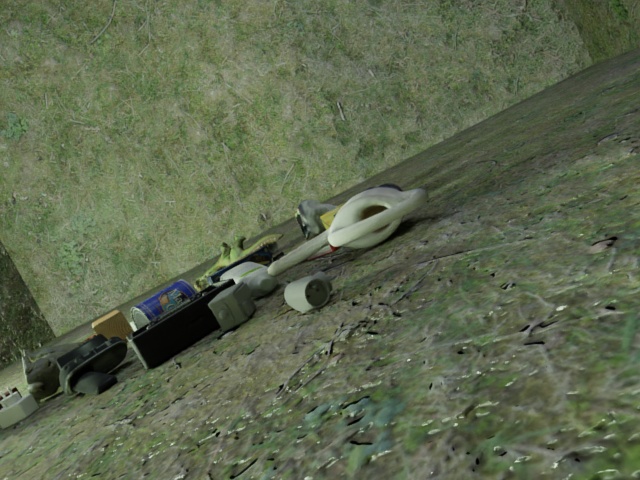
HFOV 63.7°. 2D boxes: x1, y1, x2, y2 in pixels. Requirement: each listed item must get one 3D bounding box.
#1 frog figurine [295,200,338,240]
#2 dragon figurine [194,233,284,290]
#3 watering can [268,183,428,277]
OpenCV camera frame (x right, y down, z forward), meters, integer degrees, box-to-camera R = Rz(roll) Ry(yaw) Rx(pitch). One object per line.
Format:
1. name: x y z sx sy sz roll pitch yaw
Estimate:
1. frog figurine: 0.005 -0.087 1.727 0.160 0.120 0.140 -20 36 -14
2. dragon figurine: -0.302 0.095 1.746 0.405 0.121 0.248 -23 24 48
3. watering can: 0.063 -0.028 1.068 0.345 0.103 0.226 -25 6 16
